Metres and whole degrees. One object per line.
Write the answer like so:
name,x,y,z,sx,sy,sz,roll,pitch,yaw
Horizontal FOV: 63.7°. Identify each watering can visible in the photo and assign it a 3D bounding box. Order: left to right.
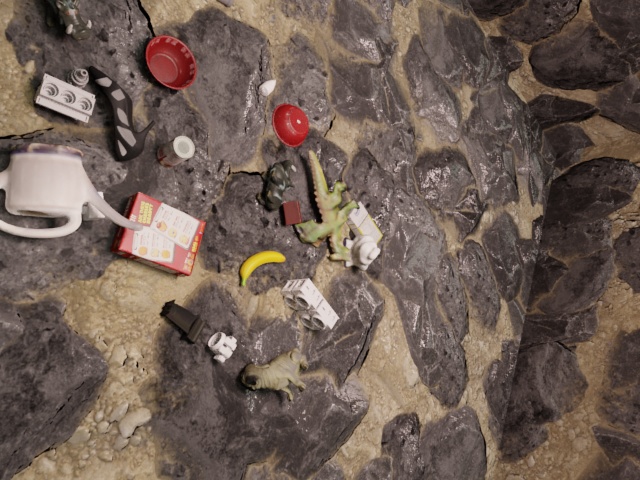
watering can,-0.598,-0.115,1.214,0.348,0.103,0.226,1,82,-24

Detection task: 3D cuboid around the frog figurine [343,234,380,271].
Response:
frog figurine,0.171,0.043,1.912,0.121,0.158,0.140,36,59,-36

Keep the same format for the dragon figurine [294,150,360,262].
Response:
dragon figurine,0.006,-0.092,1.828,0.247,0.121,0.405,-49,114,-30
